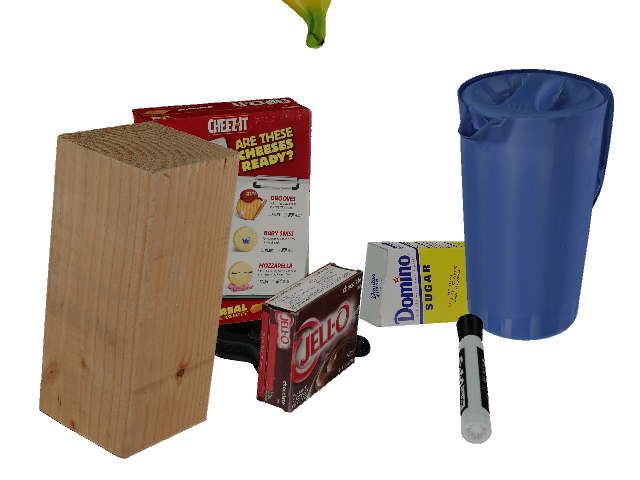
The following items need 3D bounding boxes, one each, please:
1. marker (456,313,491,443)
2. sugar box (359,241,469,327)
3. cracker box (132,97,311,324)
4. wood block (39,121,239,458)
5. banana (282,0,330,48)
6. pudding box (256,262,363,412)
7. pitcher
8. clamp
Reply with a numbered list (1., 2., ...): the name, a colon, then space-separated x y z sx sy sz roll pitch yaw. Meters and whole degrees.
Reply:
1. marker: 0.102 0.088 0.713 0.020 0.020 0.121 0 31 6
2. sugar box: 0.133 0.049 1.243 0.175 0.093 0.048 -3 14 -34
3. cracker box: -0.096 -0.026 1.048 0.164 0.214 0.072 -7 21 -20
4. wood block: -0.127 0.031 0.742 0.090 0.206 0.090 22 23 31
5. banana: -0.064 -0.172 0.666 0.198 0.069 0.037 20 -34 31
6. pudding box: -0.008 0.078 0.889 0.039 0.090 0.113 16 24 24
7. pitcher: 0.204 -0.035 1.014 0.149 0.243 0.145 1 28 7
8. clamp: -0.070 0.125 1.245 0.210 0.036 0.164 13 21 29
